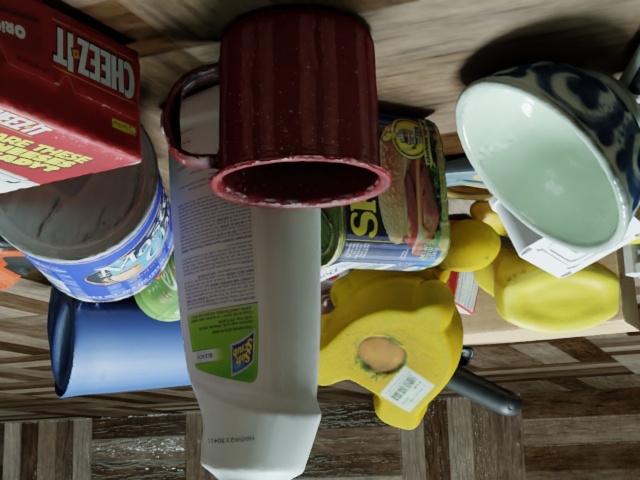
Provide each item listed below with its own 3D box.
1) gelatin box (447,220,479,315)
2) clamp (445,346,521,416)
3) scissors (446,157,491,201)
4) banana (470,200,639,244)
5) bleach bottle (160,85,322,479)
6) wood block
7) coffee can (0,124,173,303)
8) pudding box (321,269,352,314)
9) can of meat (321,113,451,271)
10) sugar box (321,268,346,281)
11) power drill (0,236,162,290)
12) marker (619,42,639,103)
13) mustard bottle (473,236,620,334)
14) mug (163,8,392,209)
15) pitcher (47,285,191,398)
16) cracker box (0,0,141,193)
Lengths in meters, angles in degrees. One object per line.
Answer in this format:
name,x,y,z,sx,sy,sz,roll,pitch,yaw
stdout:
gelatin box,0.123,0.025,0.968,0.030,0.073,0.089,8,172,23
clamp,0.104,0.127,1.125,0.209,0.036,0.165,17,-171,-21
scissors,0.078,-0.053,0.761,0.201,0.016,0.096,8,162,-40
banana,0.214,-0.019,0.880,0.197,0.037,0.070,1,162,-6
bleach bottle,-0.045,0.038,0.620,0.067,0.251,0.103,11,162,-44
wood block,0.203,0.053,1.067,0.206,0.090,0.090,-8,165,24
coffee can,-0.148,-0.022,0.681,0.102,0.103,0.140,-1,167,-3
pudding box,-0.017,0.039,0.986,0.113,0.090,0.039,7,166,-35
can of meat,0.031,-0.031,0.669,0.083,0.102,0.058,3,168,-29
sugar box,-0.006,0.001,0.862,0.093,0.048,0.176,-25,172,-10
power drill,-0.231,-0.004,0.858,0.188,0.057,0.184,-2,166,10
marker,0.176,-0.101,0.560,0.020,0.020,0.121,-2,167,4
mustard bottle,0.184,0.026,0.927,0.096,0.058,0.191,-5,-167,-3
mug,-0.023,-0.066,0.551,0.117,0.081,0.093,-3,167,6
pitcher,-0.165,0.094,1.155,0.242,0.145,0.149,1,-176,-25
cracker box,-0.223,-0.071,0.538,0.214,0.072,0.164,-10,165,28
